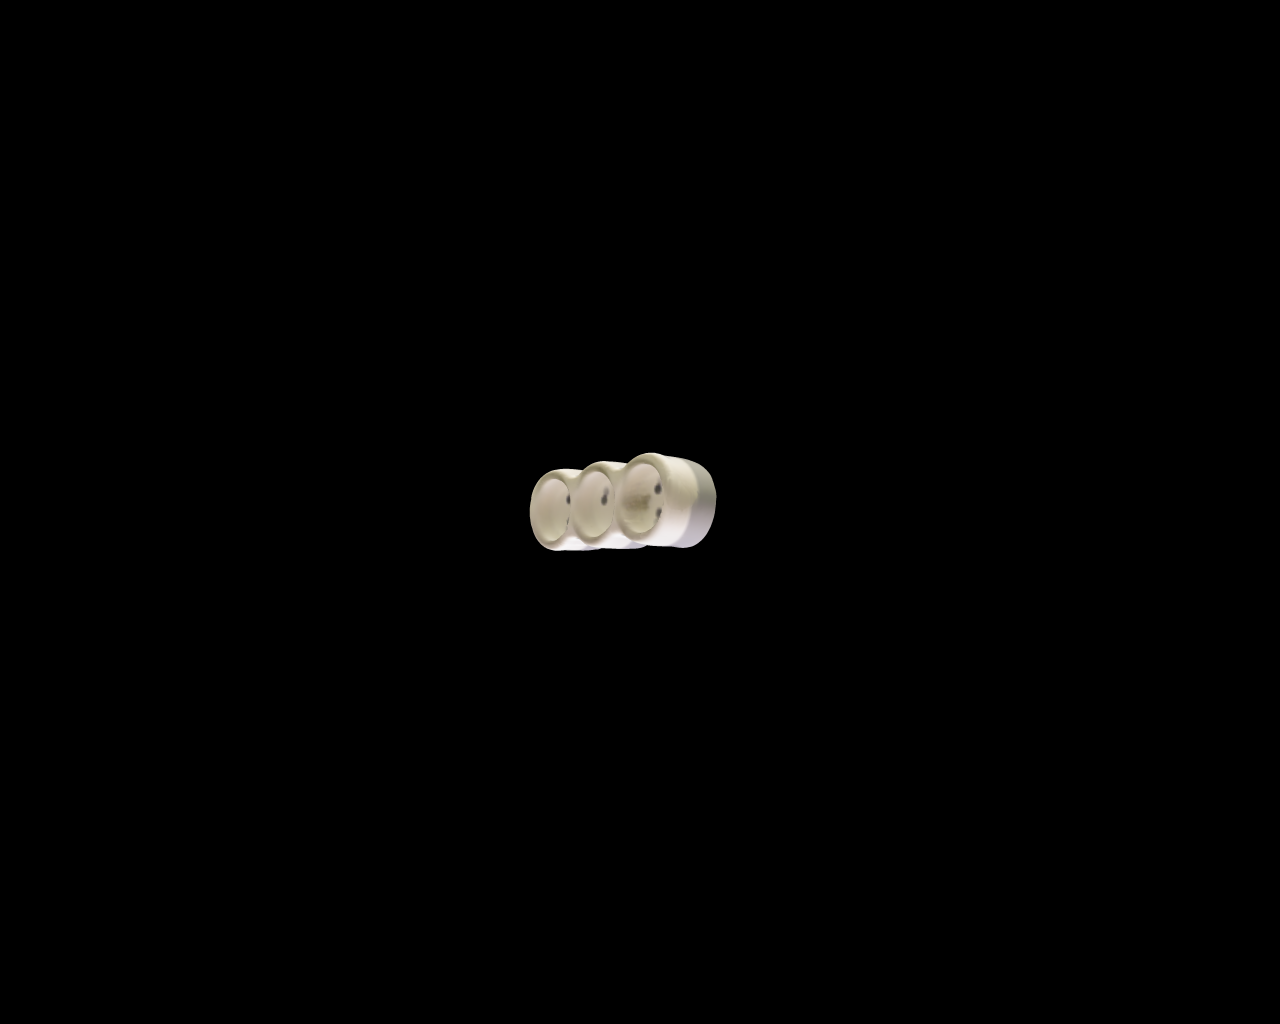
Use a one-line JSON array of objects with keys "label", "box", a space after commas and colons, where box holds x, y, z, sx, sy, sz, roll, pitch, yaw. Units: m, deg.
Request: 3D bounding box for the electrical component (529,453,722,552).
[{"label": "electrical component", "box": [0.001, -0.003, 0.650, 0.074, 0.052, 0.138, 4, -6, -39]}]
